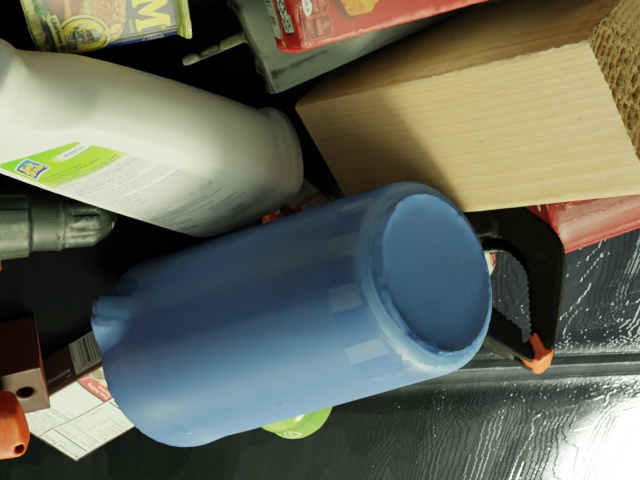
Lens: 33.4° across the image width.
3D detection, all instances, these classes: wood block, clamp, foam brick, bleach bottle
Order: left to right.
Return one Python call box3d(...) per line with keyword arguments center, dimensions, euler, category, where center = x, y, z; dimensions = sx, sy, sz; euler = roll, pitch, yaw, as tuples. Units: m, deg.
box3d(center=(-0.237, 0.095, 0.763), dimensions=(0.078, 0.051, 0.053), euler=(-13, 139, -14), category="foam brick")
box3d(center=(-0.120, -0.061, 0.588), dimensions=(0.103, 0.068, 0.250), euler=(-24, 158, 28), category="bleach bottle")
box3d(center=(0.091, -0.005, 0.709), dimensions=(0.164, 0.210, 0.036), euler=(-19, 155, 4), category="clamp")
box3d(center=(0.099, -0.077, 0.605), dimensions=(0.090, 0.207, 0.091), euler=(-46, 116, -34), category="wood block")

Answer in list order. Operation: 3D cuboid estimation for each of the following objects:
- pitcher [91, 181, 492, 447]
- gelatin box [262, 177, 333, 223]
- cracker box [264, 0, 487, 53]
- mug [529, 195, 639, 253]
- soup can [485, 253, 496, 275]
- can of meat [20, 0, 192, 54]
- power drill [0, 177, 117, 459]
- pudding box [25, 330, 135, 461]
box3d(center=(-0.011, 0.050, 0.660), dimensions=(0.243, 0.145, 0.149), euler=(-20, -171, 44), category="pitcher")
box3d(center=(-0.005, 0.001, 0.743), dimensions=(0.030, 0.089, 0.073), euler=(-33, 145, -25), category="gelatin box")
box3d(center=(0.063, -0.198, 0.519), dimensions=(0.213, 0.072, 0.164), euler=(-17, 105, -7), category="cracker box")
box3d(center=(0.202, -0.039, 0.792), dimensions=(0.081, 0.093, 0.117), euler=(-20, -177, 2), category="mug")
box3d(center=(0.091, -0.011, 0.795), dimensions=(0.068, 0.068, 0.102), euler=(-25, 140, 1), category="soup can")
box3d(center=(-0.117, -0.147, 0.555), dimensions=(0.084, 0.057, 0.102), euler=(-13, 139, -9), category="can of meat")
box3d(center=(-0.223, 0.049, 0.675), dimensions=(0.184, 0.057, 0.188), euler=(-2, 112, -18), category="power drill")
box3d(center=(-0.174, 0.117, 0.829), dimensions=(0.113, 0.039, 0.090), euler=(-29, 140, 8), category="pudding box")
